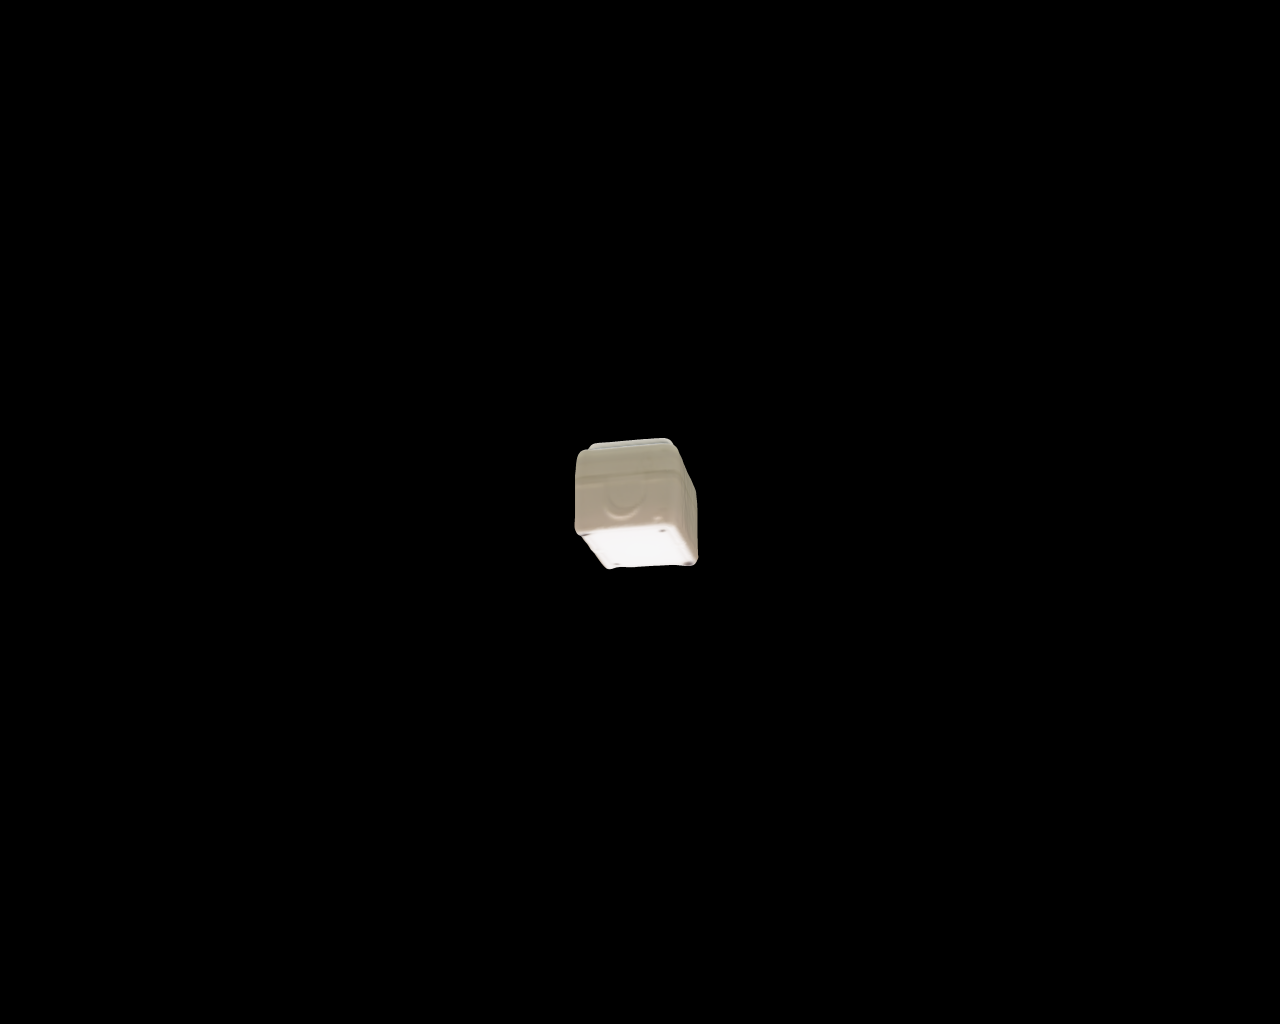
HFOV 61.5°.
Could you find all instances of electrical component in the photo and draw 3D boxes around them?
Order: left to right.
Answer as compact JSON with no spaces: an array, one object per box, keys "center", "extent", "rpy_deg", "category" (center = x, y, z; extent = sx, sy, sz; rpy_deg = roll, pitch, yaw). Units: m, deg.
[{"center":[0.001,-0.003,0.650],"extent":[0.062,0.061,0.096],"rpy_deg":[-4,-20,11],"category":"electrical component"}]
